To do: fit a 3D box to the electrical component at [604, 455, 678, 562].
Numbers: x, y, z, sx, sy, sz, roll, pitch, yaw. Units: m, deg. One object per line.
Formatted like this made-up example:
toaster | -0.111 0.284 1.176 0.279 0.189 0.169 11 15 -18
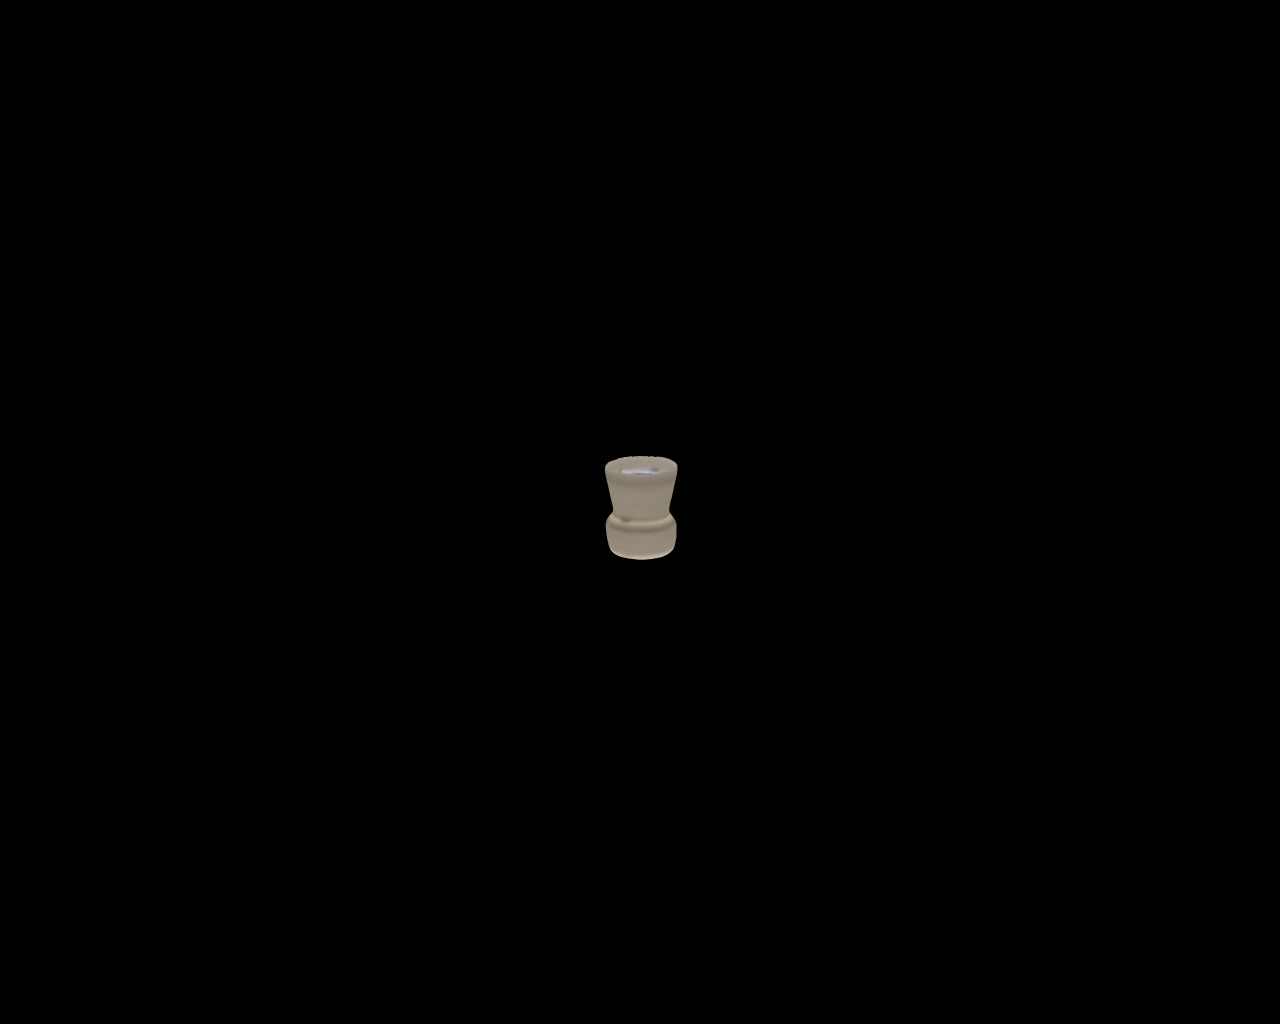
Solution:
electrical component | 0.001 -0.003 0.650 0.045 0.055 0.045 0 18 0
